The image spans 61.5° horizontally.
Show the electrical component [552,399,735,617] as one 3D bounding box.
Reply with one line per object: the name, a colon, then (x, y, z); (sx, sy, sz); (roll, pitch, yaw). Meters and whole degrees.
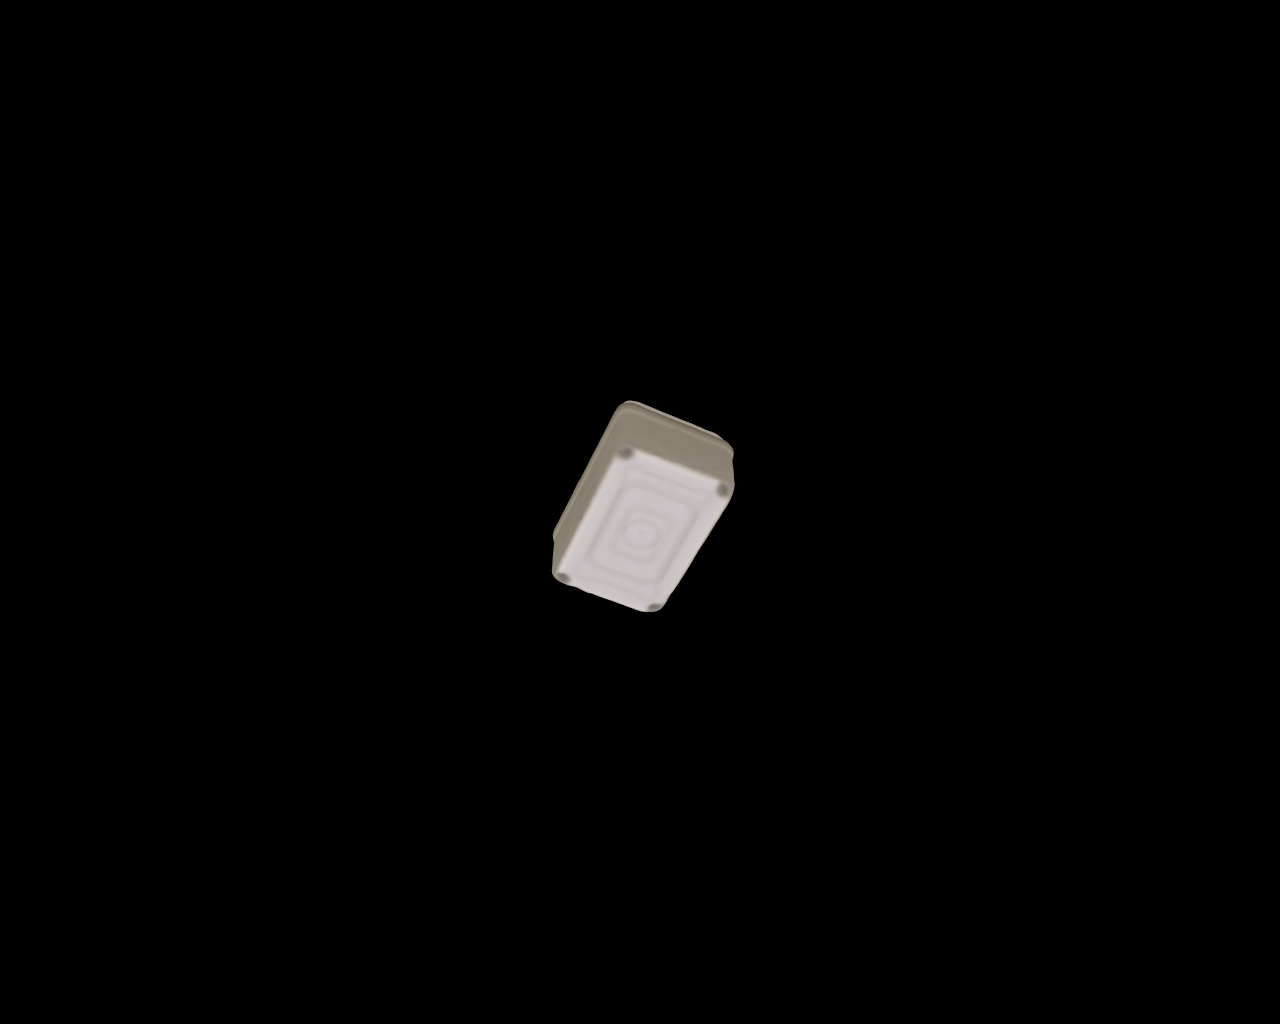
electrical component: (0.001, -0.003, 0.650); (0.078, 0.113, 0.057); (21, 32, -14)
